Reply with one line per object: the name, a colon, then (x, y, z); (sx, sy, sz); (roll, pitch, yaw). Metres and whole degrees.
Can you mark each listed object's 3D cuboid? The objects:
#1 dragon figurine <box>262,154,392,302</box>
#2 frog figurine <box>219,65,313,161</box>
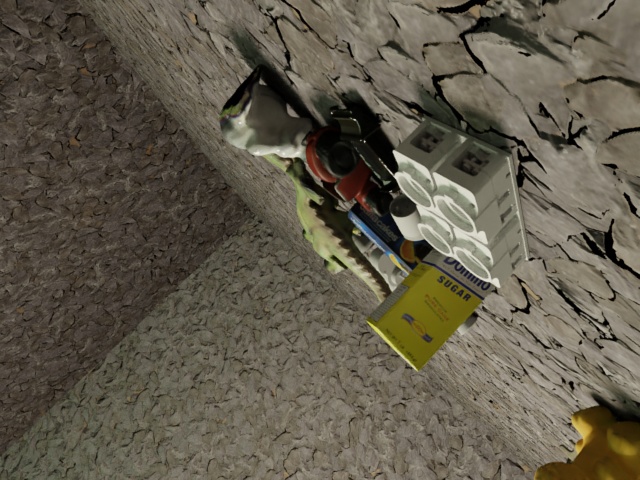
dragon figurine: (0.003, -0.047, 0.926); (0.417, 0.122, 0.239); (51, -179, 33)
frog figurine: (-0.080, -0.184, 0.849); (0.157, 0.121, 0.141); (39, -151, -27)
